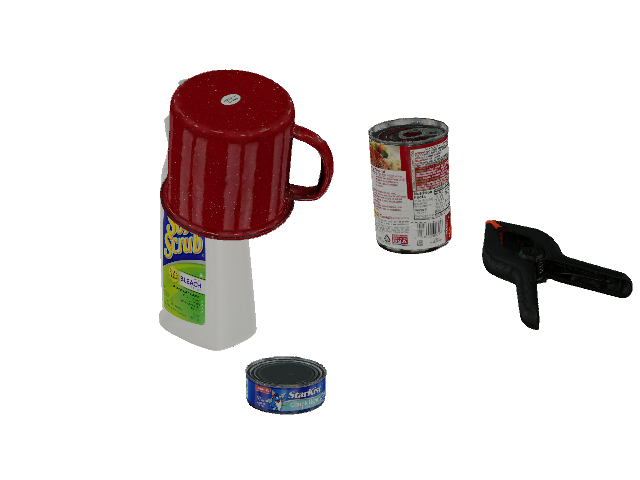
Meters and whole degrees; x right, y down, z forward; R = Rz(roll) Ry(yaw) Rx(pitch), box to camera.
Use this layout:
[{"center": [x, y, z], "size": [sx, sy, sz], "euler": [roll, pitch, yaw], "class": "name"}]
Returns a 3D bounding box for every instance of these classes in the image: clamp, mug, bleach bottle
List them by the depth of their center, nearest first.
[{"center": [-0.048, -0.057, 0.712], "size": [0.117, 0.081, 0.093], "euler": [13, 41, 6], "class": "mug"}, {"center": [-0.113, -0.027, 0.998], "size": [0.067, 0.251, 0.103], "euler": [-23, 30, -40], "class": "bleach bottle"}, {"center": [0.226, 0.026, 1.068], "size": [0.120, 0.039, 0.171], "euler": [-7, 33, -15], "class": "clamp"}]

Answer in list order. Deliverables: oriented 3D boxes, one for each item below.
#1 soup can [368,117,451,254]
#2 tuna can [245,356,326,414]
[{"center": [0.078, -0.047, 0.919], "size": [0.068, 0.102, 0.068], "euler": [-5, 23, 2], "class": "soup can"}, {"center": [-0.037, 0.153, 1.126], "size": [0.086, 0.034, 0.086], "euler": [1, 14, 0], "class": "tuna can"}]
